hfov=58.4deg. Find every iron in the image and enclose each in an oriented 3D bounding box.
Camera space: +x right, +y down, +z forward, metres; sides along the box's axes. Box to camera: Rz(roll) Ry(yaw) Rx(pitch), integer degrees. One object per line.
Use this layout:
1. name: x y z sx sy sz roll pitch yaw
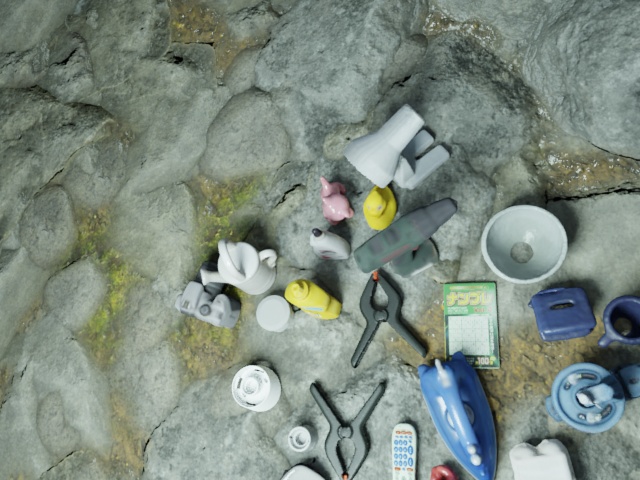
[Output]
1. iron: 0.271 0.343 1.090 0.118 0.142 0.258 -23 68 9

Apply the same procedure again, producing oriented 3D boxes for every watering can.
1. watering can: -0.185 0.060 1.292 0.173 0.194 0.100 -42 66 1

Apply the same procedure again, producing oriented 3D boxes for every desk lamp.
1. desk lamp: 0.167 -0.195 1.256 0.203 0.214 0.117 -41 66 1

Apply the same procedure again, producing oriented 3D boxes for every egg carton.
1. egg carton: 0.415 0.448 1.052 0.107 0.069 0.150 -14 69 13

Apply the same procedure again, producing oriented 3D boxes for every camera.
1. camera: -0.258 0.123 1.346 0.142 0.101 0.137 15 78 21

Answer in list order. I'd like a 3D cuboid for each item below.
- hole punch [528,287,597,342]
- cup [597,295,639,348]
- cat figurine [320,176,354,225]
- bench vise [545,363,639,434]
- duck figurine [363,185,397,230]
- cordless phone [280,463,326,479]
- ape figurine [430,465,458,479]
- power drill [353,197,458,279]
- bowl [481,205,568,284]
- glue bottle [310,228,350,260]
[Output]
1. hole punch: 0.472 0.141 1.121 0.108 0.091 0.101 -12 70 13
2. cup: 0.568 0.167 1.081 0.118 0.095 0.091 -42 66 1
3. cat figurine: 0.031 -0.090 1.316 0.067 0.118 0.127 -25 67 8
4. bench vise: 0.500 0.253 1.006 0.207 0.220 0.121 -39 66 2
5. duck figurine: 0.131 -0.084 1.301 0.077 0.086 0.104 4 74 18
6. cordless phone: -0.069 0.512 1.117 0.094 0.185 0.148 35 86 24
7. ape figurine: 0.232 0.474 1.087 0.076 0.092 0.078 35 86 24
8. power drill: 0.186 0.006 1.188 0.229 0.209 0.075 -30 67 6
9. bowl: 0.420 0.016 1.186 0.167 0.075 0.167 -5 71 16
10. glue bottle: 0.012 0.005 1.261 0.078 0.173 0.037 -4 72 16
